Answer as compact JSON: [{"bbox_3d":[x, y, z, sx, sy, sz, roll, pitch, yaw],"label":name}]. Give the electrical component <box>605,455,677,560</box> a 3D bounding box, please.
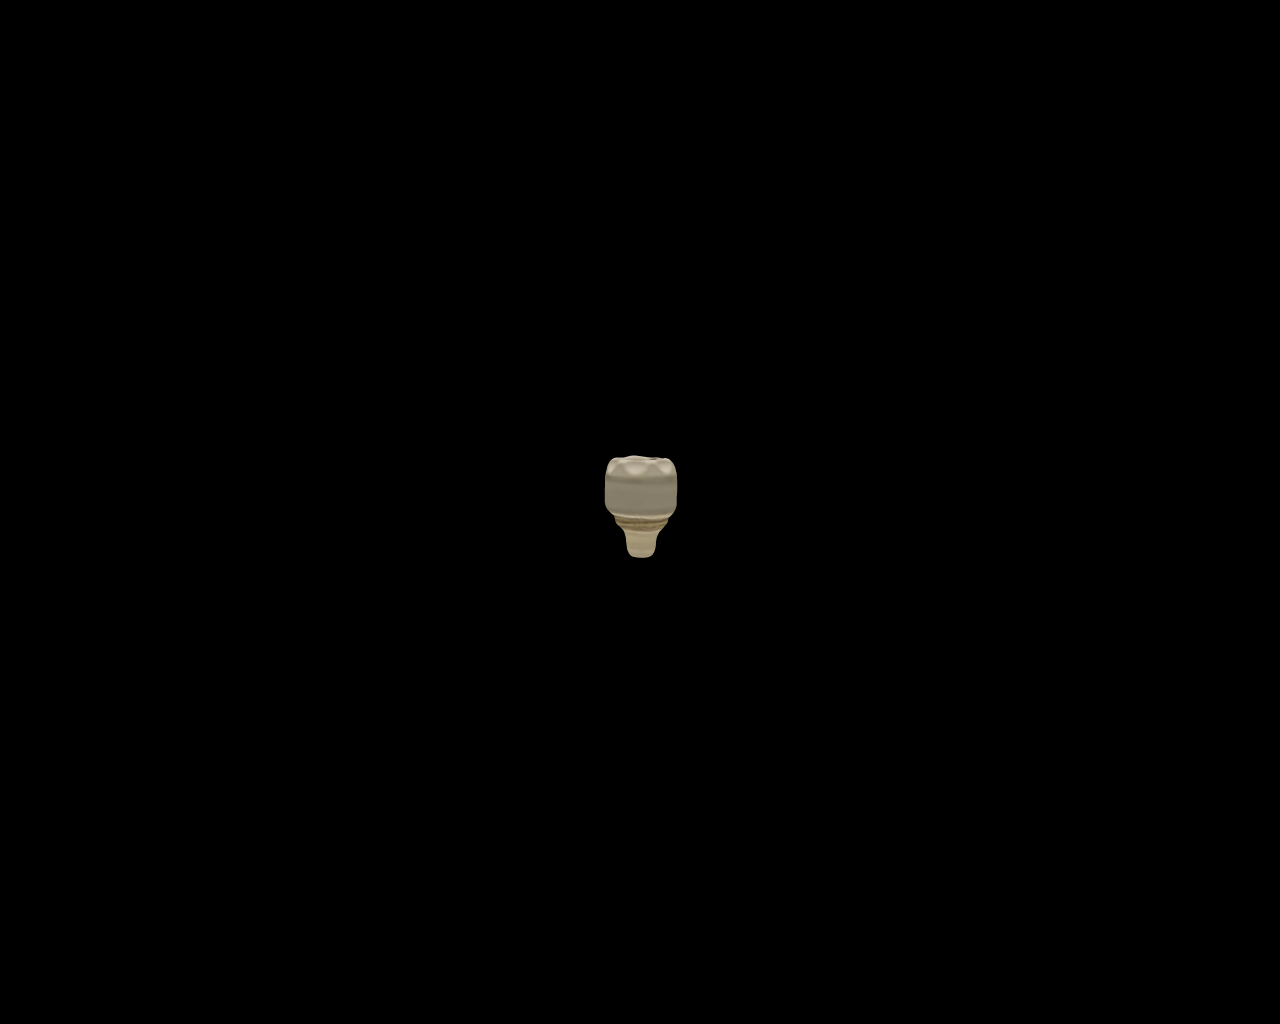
[{"bbox_3d":[0.001,-0.003,0.650,0.043,0.062,0.043,0,8,0],"label":"electrical component"}]
